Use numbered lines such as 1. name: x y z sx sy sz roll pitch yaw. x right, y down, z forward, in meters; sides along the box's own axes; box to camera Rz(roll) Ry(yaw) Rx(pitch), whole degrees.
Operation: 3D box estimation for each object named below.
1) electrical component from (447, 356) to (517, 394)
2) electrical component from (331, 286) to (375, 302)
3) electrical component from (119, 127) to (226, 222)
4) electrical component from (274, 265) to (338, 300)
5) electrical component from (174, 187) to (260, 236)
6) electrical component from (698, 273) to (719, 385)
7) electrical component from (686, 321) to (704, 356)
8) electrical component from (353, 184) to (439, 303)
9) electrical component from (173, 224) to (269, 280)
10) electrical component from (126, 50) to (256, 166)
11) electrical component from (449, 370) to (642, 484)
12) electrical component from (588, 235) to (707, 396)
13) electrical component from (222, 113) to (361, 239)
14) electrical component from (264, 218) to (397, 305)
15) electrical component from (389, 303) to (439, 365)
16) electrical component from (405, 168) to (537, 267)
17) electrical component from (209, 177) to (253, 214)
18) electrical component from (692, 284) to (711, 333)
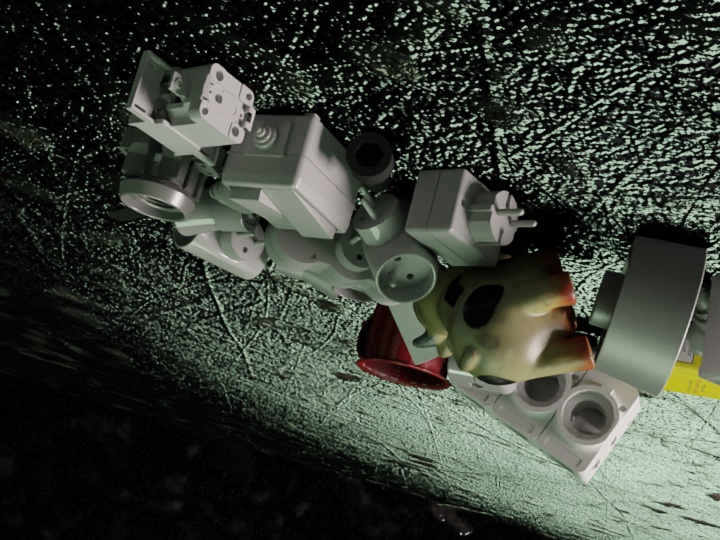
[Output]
1. electrical component: 0.116 0.055 0.923 0.059 0.095 0.053 9 162 18
2. electrical component: 0.000 0.000 0.932 0.040 0.046 0.040 14 164 4
3. electrical component: -0.146 -0.072 0.804 0.078 0.057 0.058 10 163 17
4. electrical component: -0.044 -0.005 0.966 0.065 0.044 0.044 22 163 -7
5. electrical component: -0.115 -0.049 0.884 0.065 0.044 0.044 3 160 22
6. electrical component: 0.286 0.050 0.756 0.062 0.096 0.061 22 159 -21
7. electrical component: 0.289 0.050 0.863 0.035 0.035 0.061 16 162 -5
8. electrical component: 0.020 -0.028 0.777 0.043 0.077 0.079 -27 123 13
9. electrical component: -0.110 -0.026 0.945 0.077 0.044 0.079 28 159 -39
10. electrical component: -0.106 -0.104 0.692 0.064 0.042 0.081 1 159 36
11. electrical component: 0.169 0.111 0.984 0.150 0.089 0.061 34 171 25
12. electrical component: 0.195 0.028 0.753 0.060 0.108 0.108 18 164 11
13. electrical component: -0.049 -0.065 0.734 0.062 0.061 0.096 6 161 28
14. electrical component: -0.004 -0.016 0.870 0.138 0.052 0.074 20 163 -15
15. electrical component: 0.064 0.035 0.962 0.043 0.077 0.079 -26 177 42
16. electrical component: 0.083 -0.035 0.740 0.077 0.047 0.066 1 159 38
17. electrical component: -0.086 -0.062 0.813 0.078 0.040 0.040 -2 157 46
18. electrical component: 0.264 0.027 0.809 0.035 0.035 0.061 1 156 40
